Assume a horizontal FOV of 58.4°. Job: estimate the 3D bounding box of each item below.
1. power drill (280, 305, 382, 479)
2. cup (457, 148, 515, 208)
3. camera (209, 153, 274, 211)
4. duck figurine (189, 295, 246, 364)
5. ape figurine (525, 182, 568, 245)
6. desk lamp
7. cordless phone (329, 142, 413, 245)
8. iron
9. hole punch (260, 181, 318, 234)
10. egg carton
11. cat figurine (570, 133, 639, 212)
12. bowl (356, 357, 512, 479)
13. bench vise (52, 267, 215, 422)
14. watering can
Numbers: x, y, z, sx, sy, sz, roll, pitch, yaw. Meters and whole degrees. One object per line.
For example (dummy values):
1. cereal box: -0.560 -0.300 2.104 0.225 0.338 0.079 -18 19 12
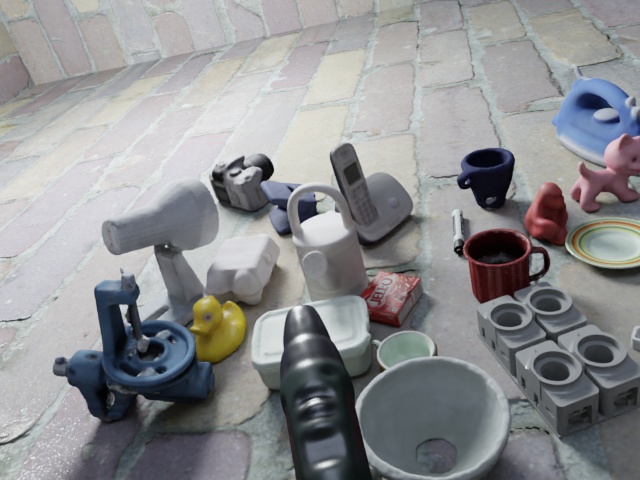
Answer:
1. power drill: 0.013 0.203 0.550 0.075 0.209 0.229 -16 31 -1
2. cup: 0.290 -0.098 1.012 0.118 0.095 0.091 -31 35 -23
3. camera: -0.161 -0.146 1.279 0.142 0.101 0.137 18 44 42
4. duck figurine: -0.160 0.122 0.870 0.077 0.086 0.105 2 36 27
5. ape figurine: 0.362 -0.047 0.904 0.078 0.092 0.075 -32 35 -24
6. desk lamp: -0.252 0.026 0.939 0.117 0.214 0.204 14 42 39
7. cordless phone: 0.086 -0.099 1.016 0.093 0.185 0.148 17 44 41
8. iron: 0.540 -0.227 1.062 0.118 0.142 0.257 -18 32 -4
9. hole punch: -0.059 -0.080 1.140 0.101 0.091 0.108 -21 32 -9
10. egg carton: -0.130 0.049 0.987 0.107 0.069 0.150 -6 33 16
11. cat figurine: 0.481 -0.122 0.944 0.128 0.118 0.067 -16 31 -1
12. bowl: 0.122 0.210 0.619 0.167 0.075 0.167 -11 32 7
13. bench vise: -0.265 0.146 0.750 0.207 0.220 0.121 -19 32 -5
14. watering can: 0.010 0.003 0.880 0.101 0.194 0.172 -19 32 -5
